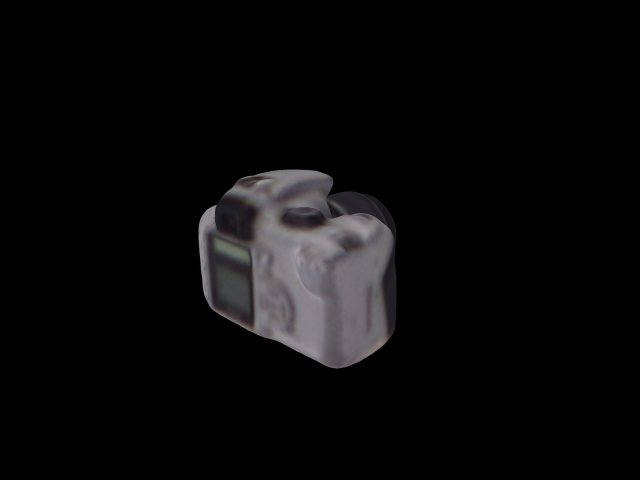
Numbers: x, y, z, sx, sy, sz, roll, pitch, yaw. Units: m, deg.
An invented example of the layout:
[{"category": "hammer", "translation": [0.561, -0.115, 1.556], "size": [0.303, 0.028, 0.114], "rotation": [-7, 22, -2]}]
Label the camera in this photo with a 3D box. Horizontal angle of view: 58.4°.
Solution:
[{"category": "camera", "translation": [0.004, 0.001, 0.400], "size": [0.142, 0.101, 0.137], "rotation": [18, 26, 41]}]
